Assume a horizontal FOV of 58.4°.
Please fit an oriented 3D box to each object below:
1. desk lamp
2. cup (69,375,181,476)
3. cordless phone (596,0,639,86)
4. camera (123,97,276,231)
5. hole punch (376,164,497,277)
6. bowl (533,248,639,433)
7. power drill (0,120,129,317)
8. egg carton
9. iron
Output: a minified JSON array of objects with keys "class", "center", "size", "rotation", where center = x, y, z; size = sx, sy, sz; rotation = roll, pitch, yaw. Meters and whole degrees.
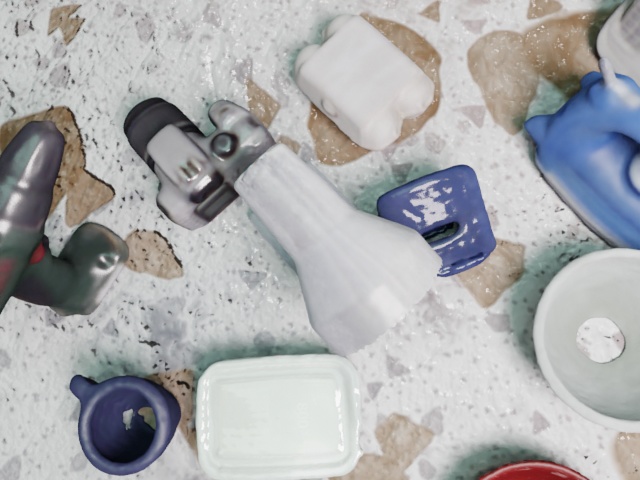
[{"class":"desk lamp","center":[0.005,0.002,0.530],"size":[0.118,0.213,0.203],"rotation":[-43,78,-2]},{"class":"cup","center":[-0.192,0.175,0.582],"size":[0.117,0.095,0.092],"rotation":[34,85,11]},{"class":"cordless phone","center":[0.360,-0.204,0.539],"size":[0.094,0.185,0.147],"rotation":[-41,78,-1]},{"class":"camera","center":[-0.141,-0.105,0.623],"size":[0.143,0.101,0.136],"rotation":[-44,78,-2]},{"class":"hole punch","center":[0.120,-0.013,0.581],"size":[0.108,0.091,0.101],"rotation":[-21,78,3]},{"class":"bowl","center":[0.283,0.095,0.552],"size":[0.167,0.075,0.167],"rotation":[-1,80,6]},{"class":"power drill","center":[-0.278,0.011,0.563],"size":[0.075,0.208,0.230],"rotation":[30,85,11]},{"class":"egg carton","center":[0.045,-0.173,0.629],"size":[0.107,0.069,0.150],"rotation":[-45,78,-2]},{"class":"iron","center":[0.322,-0.058,0.540],"size":[0.118,0.141,0.258],"rotation":[-39,78,-1]}]
